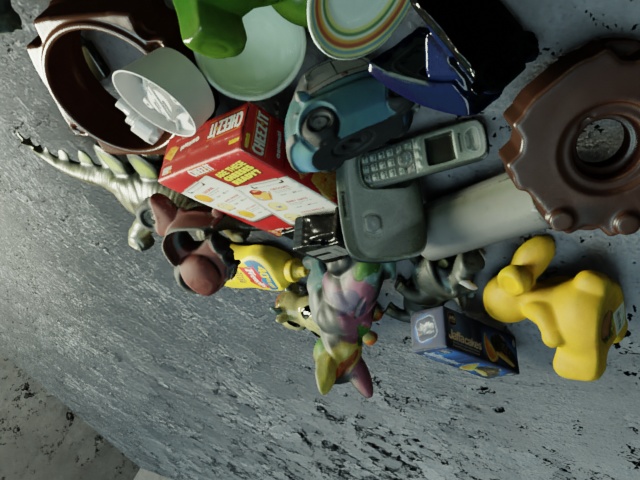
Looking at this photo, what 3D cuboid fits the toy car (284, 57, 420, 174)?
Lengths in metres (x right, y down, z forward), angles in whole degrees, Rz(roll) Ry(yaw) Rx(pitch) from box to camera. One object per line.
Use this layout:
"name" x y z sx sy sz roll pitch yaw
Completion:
"toy car" 0.025 -0.147 0.585 0.103 0.162 0.109 64 -178 13

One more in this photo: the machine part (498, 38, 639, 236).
"machine part" 0.259 -0.090 0.494 0.179 0.056 0.179 4 114 9

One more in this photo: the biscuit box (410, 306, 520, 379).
"biscuit box" 0.215 0.153 0.788 0.202 0.063 0.059 24 147 -37

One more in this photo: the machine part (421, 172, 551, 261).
"machine part" 0.194 -0.030 0.642 0.079 0.079 0.243 46 139 -20

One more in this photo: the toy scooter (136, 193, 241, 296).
"toy scooter" -0.175 0.002 0.791 0.135 0.075 0.183 -15 119 26

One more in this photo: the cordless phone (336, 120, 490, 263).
"cordless phone" 0.114 -0.054 0.625 0.184 0.146 0.088 -15 164 32

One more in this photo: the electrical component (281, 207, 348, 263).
"electrical component" -0.001 -0.002 0.711 0.119 0.048 0.074 -13 155 34

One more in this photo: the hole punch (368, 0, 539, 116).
"hole punch" 0.120 -0.169 0.491 0.116 0.142 0.092 47 140 0

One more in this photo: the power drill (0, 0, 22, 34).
"power drill" -0.423 -0.366 0.631 0.232 0.086 0.207 22 119 0

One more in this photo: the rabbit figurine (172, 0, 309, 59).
"rabbit figurine" -0.057 -0.246 0.506 0.121 0.170 0.159 -48 64 35

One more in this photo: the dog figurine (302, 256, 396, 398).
"dog figurine" 0.043 0.111 0.776 0.108 0.219 0.191 10 151 -23

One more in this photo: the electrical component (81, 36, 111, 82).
"electrical component" -0.346 -0.252 0.767 0.078 0.045 0.102 -23 127 14

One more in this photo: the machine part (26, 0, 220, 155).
"machine part" -0.247 -0.207 0.690 0.201 0.087 0.201 3 135 16

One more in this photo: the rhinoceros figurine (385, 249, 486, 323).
"rhinoceros figurine" 0.166 0.068 0.774 0.112 0.073 0.190 27 144 2

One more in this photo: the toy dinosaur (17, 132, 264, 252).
"toy dinosaur" -0.267 -0.082 0.867 0.472 0.105 0.198 10 132 10

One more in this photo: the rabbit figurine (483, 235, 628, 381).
"rabbit figurine" 0.282 0.082 0.690 0.173 0.122 0.162 12 141 52

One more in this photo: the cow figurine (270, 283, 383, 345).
"cow figurine" -0.001 0.129 0.947 0.195 0.085 0.127 -11 134 44
